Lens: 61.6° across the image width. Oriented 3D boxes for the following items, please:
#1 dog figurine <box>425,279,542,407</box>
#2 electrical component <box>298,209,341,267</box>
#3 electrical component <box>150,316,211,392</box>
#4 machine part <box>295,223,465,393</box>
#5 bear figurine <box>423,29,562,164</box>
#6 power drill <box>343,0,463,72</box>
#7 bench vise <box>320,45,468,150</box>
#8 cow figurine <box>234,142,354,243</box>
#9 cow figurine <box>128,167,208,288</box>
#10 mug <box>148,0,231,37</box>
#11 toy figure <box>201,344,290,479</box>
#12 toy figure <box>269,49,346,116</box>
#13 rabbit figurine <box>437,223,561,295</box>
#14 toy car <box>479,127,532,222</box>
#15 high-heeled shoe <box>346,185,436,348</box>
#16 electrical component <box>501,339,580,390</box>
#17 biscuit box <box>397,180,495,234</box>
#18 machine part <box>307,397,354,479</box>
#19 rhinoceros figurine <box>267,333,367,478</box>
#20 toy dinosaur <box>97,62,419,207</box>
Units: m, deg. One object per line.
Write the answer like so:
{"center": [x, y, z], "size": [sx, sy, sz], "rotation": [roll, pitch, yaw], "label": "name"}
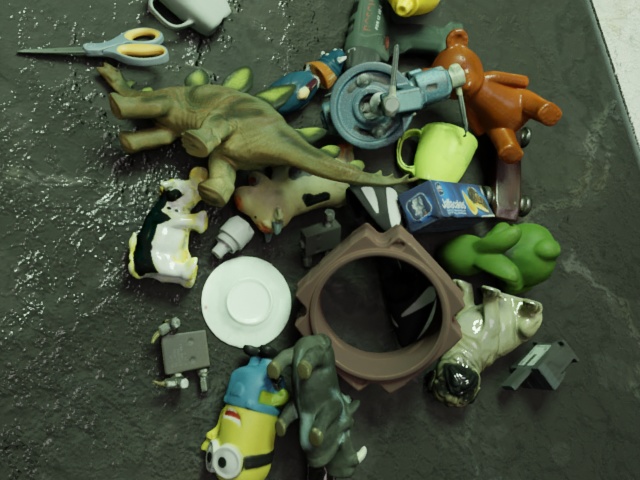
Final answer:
{"center": [0.264, 0.173, 0.846], "size": [0.172, 0.121, 0.190], "rotation": [16, 88, -12], "label": "dog figurine"}
{"center": [-0.002, -0.002, 0.791], "size": [0.063, 0.093, 0.021], "rotation": [-17, 45, -22], "label": "electrical component"}
{"center": [-0.185, 0.153, 0.714], "size": [0.078, 0.045, 0.102], "rotation": [0, 79, -18], "label": "electrical component"}
{"center": [0.081, 0.094, 0.746], "size": [0.201, 0.087, 0.201], "rotation": [-42, 96, 12], "label": "machine part"}
{"center": [0.260, -0.229, 0.849], "size": [0.195, 0.120, 0.132], "rotation": [27, 29, -29], "label": "bear figurine"}
{"center": [0.138, -0.314, 0.911], "size": [0.207, 0.086, 0.232], "rotation": [4, 75, -10], "label": "power drill"}
{"center": [0.109, -0.193, 0.749], "size": [0.224, 0.241, 0.128], "rotation": [-5, 104, 2], "label": "bench vise"}
{"center": [-0.033, -0.071, 0.795], "size": [0.195, 0.085, 0.127], "rotation": [-10, 81, -25], "label": "cow figurine"}
{"center": [-0.204, -0.024, 0.736], "size": [0.098, 0.068, 0.167], "rotation": [9, 75, -11], "label": "cow figurine"}
{"center": [-0.193, -0.354, 0.800], "size": [0.107, 0.081, 0.109], "rotation": [42, 65, -17], "label": "mug"}
{"center": [-0.089, 0.233, 0.712], "size": [0.089, 0.082, 0.180], "rotation": [24, 69, -19], "label": "toy figure"}
{"center": [-0.020, -0.249, 0.847], "size": [0.154, 0.057, 0.064], "rotation": [-36, 69, -19], "label": "toy figure"}
{"center": [0.278, 0.032, 0.855], "size": [0.170, 0.159, 0.121], "rotation": [-2, 89, -4], "label": "rabbit figurine"}
{"center": [0.321, -0.125, 0.941], "size": [0.089, 0.053, 0.202], "rotation": [10, 71, -12], "label": "toy car"}
{"center": [0.095, 0.035, 0.793], "size": [0.145, 0.086, 0.248], "rotation": [8, 80, -31], "label": "high-heeled shoe"}
{"center": [0.351, 0.213, 0.868], "size": [0.119, 0.075, 0.047], "rotation": [-39, 92, -26], "label": "electrical component"}
{"center": [0.197, -0.050, 0.824], "size": [0.202, 0.063, 0.059], "rotation": [-4, 72, -54], "label": "biscuit box"}
{"center": [0.008, 0.287, 0.756], "size": [0.084, 0.039, 0.139], "rotation": [17, 72, -20], "label": "machine part"}
{"center": [0.000, 0.217, 0.694], "size": [0.112, 0.073, 0.190], "rotation": [-19, 96, -54], "label": "rhinoceros figurine"}
{"center": [-0.107, -0.146, 0.717], "size": [0.472, 0.105, 0.198], "rotation": [30, 52, 15], "label": "toy dinosaur"}
